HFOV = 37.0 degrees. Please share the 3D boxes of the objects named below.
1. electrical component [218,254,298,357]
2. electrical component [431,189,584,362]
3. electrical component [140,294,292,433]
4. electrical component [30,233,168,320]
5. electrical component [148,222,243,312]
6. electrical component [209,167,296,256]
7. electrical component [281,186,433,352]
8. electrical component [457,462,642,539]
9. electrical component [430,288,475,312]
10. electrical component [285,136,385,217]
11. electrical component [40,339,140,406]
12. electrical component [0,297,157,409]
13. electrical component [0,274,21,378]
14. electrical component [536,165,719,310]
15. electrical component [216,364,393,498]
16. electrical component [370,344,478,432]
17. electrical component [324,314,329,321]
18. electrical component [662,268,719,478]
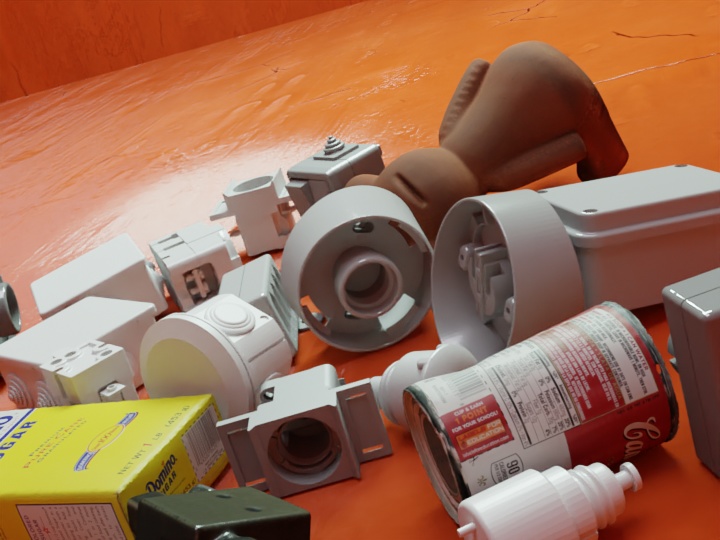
[{"bbox_3d":[-0.085,0.037,0.719,0.076,0.047,0.083,-25,18,6],"label":"electrical component"},{"bbox_3d":[0.078,0.006,0.593,0.064,0.099,0.099,-15,18,-14],"label":"electrical component"},{"bbox_3d":[-0.082,0.057,0.614,0.080,0.080,0.051,-2,19,37],"label":"electrical component"},{"bbox_3d":[-0.205,0.021,0.848,0.100,0.048,0.100,-30,23,-12],"label":"electrical component"},{"bbox_3d":[-0.127,-0.002,0.856,0.056,0.050,0.089,-24,20,-14],"label":"electrical component"},{"bbox_3d":[-0.083,-0.049,0.927,0.081,0.063,0.042,-14,21,11],"label":"electrical component"},{"bbox_3d":[0.000,0.000,0.675,0.099,0.099,0.064,-20,25,-8],"label":"electrical component"},{"bbox_3d":[0.075,0.097,0.424,0.078,0.040,0.040,-22,20,-14],"label":"electrical component"},{"bbox_3d":[0.073,0.013,0.668,0.035,0.035,0.061,1,23,42],"label":"electrical component"},{"bbox_3d":[-0.014,-0.056,0.838,0.061,0.096,0.062,-32,24,-28],"label":"electrical component"},{"bbox_3d":[-0.160,0.078,0.657,0.048,0.055,0.066,-31,23,-34],"label":"electrical component"},{"bbox_3d":[-0.190,0.061,0.739,0.100,0.048,0.100,3,28,45],"label":"electrical component"},{"bbox_3d":[-0.294,0.035,0.818,0.060,0.108,0.108,-13,19,-6],"label":"electrical component"},{"bbox_3d":[0.161,-0.020,0.618,0.113,0.057,0.078,-11,17,-15],"label":"electrical component"},{"bbox_3d":[-0.028,0.081,0.556,0.081,0.042,0.063,-16,18,3],"label":"electrical component"},{"bbox_3d":[0.030,0.063,0.554,0.062,0.048,0.048,-7,20,45],"label":"electrical component"},{"bbox_3d":[-0.006,0.006,0.738,0.055,0.048,0.066,-26,20,-2],"label":"electrical component"},{"bbox_3d":[0.156,0.037,0.455,0.047,0.083,0.075,-19,19,-5],"label":"electrical component"}]
